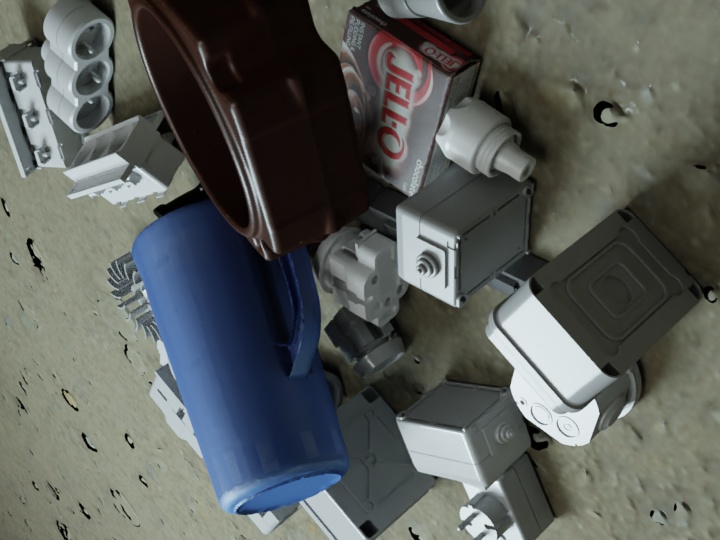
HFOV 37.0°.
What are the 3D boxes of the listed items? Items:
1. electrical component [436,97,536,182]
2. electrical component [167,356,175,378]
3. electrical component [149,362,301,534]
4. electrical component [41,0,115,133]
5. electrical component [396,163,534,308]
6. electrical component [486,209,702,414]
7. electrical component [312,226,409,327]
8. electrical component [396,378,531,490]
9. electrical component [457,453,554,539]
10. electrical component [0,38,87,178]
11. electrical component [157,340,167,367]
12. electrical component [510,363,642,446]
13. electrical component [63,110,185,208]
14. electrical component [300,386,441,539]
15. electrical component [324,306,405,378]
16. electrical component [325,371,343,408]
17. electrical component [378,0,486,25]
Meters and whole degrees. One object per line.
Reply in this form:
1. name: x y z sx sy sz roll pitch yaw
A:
1. electrical component: 0.084 -0.080 0.692 0.062 0.043 0.043 37 142 23
2. electrical component: -0.121 0.071 1.014 0.108 0.108 0.060 54 140 2
3. electrical component: -0.110 0.155 1.068 0.186 0.105 0.060 48 145 11
4. electrical component: -0.276 -0.202 1.020 0.074 0.052 0.138 41 143 20
5. electrical component: 0.063 -0.025 0.716 0.061 0.096 0.061 28 138 34
6. electrical component: 0.140 0.025 0.648 0.078 0.113 0.057 49 143 10
7. electrical component: 0.000 0.000 0.848 0.057 0.058 0.078 29 142 31
8. electrical component: 0.087 0.130 0.846 0.096 0.062 0.061 1 119 50
9. electrical component: 0.106 0.193 0.862 0.047 0.077 0.065 -4 115 52
10. electrical component: -0.330 -0.166 1.103 0.063 0.078 0.121 5 124 23
11. electrical component: -0.195 0.099 1.180 0.066 0.048 0.055 34 133 28
12. electrical component: 0.147 0.076 0.737 0.080 0.051 0.080 31 139 32
13. electrical component: -0.223 -0.101 1.024 0.063 0.078 0.121 38 155 -29
14. electrical component: -0.001 0.177 0.953 0.108 0.109 0.056 48 143 11
15. electrical component: 0.006 0.057 0.900 0.055 0.048 0.066 56 147 12
16. electrical component: -0.081 0.148 1.005 0.074 0.138 0.052 14 154 44
17. electrical component: 0.041 -0.174 0.668 0.065 0.044 0.044 14 129 50
